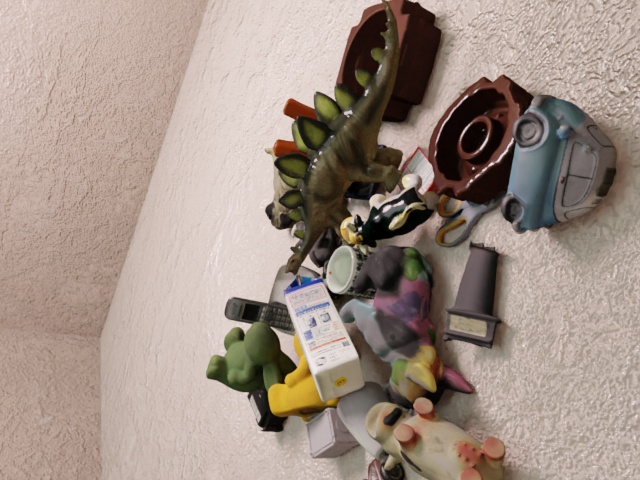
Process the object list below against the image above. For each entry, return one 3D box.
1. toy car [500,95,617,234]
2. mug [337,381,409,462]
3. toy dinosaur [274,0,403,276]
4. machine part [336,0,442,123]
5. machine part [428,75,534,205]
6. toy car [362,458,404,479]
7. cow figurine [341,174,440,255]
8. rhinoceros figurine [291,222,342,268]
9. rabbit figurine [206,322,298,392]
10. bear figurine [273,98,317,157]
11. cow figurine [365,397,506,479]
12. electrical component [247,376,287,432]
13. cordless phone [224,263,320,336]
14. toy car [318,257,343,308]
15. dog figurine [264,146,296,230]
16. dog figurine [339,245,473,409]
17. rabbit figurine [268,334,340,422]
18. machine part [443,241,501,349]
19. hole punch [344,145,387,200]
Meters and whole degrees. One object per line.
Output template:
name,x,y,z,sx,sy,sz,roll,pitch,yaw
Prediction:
toy car,0.276,-0.080,0.609,0.103,0.109,0.161,17,103,41
mug,0.095,0.277,0.825,0.109,0.080,0.107,-35,40,-1
toy dinosaur,0.040,-0.143,0.896,0.471,0.198,0.105,-60,10,16
machine part,0.120,-0.322,0.986,0.202,0.087,0.200,26,102,59
machine part,0.226,-0.137,0.746,0.179,0.056,0.179,-40,40,45
toy car,0.102,0.416,0.775,0.089,0.053,0.202,-57,36,37
cow figurine,0.097,-0.026,0.829,0.167,0.068,0.098,-32,16,30
rhinoceros figurine,-0.002,-0.003,1.083,0.112,0.073,0.190,-65,21,13
rabbit figurine,-0.127,0.233,1.044,0.121,0.159,0.170,-45,-7,-44
bear figurine,-0.009,-0.224,1.079,0.196,0.132,0.120,-80,6,-66
cow figurine,0.142,0.269,0.696,0.195,0.085,0.127,20,142,40
electrical component,-0.100,0.325,1.157,0.115,0.058,0.134,51,123,52
cordless phone,-0.098,0.113,1.104,0.089,0.184,0.146,33,109,64
toy car,0.017,0.095,1.019,0.201,0.073,0.056,-51,39,39
dog figurine,-0.056,-0.115,1.220,0.172,0.121,0.190,-170,80,-70
dog figurine,0.136,0.129,0.773,0.219,0.108,0.191,46,117,51
rabbit figurine,-0.014,0.229,0.984,0.162,0.122,0.173,-44,36,40
machine part,0.208,0.071,0.716,0.084,0.039,0.139,2,77,42
hole punch,0.069,-0.134,1.023,0.116,0.092,0.142,-91,13,-88
